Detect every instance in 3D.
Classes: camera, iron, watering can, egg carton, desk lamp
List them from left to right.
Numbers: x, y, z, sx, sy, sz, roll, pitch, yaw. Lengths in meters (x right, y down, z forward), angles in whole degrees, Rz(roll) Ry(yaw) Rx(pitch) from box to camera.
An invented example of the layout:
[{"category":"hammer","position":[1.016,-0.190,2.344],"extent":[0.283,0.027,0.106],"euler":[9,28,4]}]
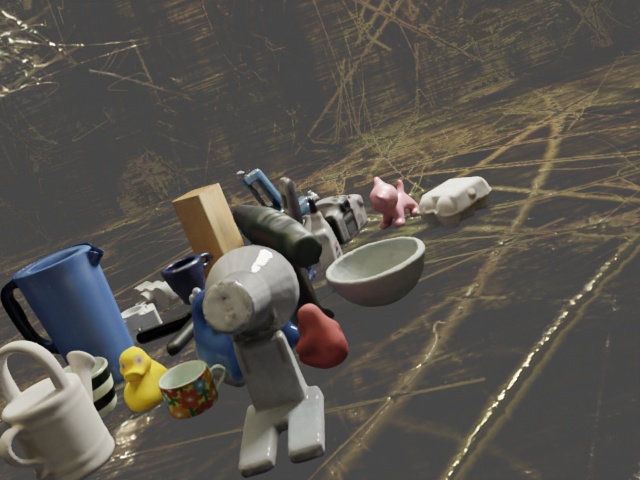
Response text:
[{"category":"watering can","position":[-0.358,0.215,0.757],"extent":[0.101,0.194,0.172],"euler":[-21,16,-3]},{"category":"iron","position":[-0.146,0.128,0.886],"extent":[0.119,0.141,0.257],"euler":[-33,20,-37]},{"category":"desk lamp","position":[-0.070,0.123,0.679],"extent":[0.118,0.214,0.203],"euler":[-19,16,3]},{"category":"camera","position":[0.022,-0.053,1.351],"extent":[0.136,0.101,0.143],"euler":[-9,19,32]},{"category":"egg carton","position":[0.279,-0.079,1.185],"extent":[0.151,0.069,0.107],"euler":[-30,19,-32]}]

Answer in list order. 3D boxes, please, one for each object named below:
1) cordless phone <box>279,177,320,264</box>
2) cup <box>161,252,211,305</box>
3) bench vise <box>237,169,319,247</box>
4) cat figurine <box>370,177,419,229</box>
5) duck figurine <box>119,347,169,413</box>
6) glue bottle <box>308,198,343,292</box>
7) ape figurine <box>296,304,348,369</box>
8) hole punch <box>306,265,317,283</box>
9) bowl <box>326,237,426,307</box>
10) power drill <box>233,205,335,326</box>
[{"category":"cordless phone","position":[-0.044,-0.044,1.246],"extent":[0.094,0.185,0.147],"euler":[-26,17,-21]},{"category":"cup","position":[-0.280,0.087,1.263],"extent":[0.118,0.095,0.091],"euler":[-32,20,-35]},{"category":"bench vise","position":[-0.111,-0.086,1.401],"extent":[0.121,0.220,0.208],"euler":[-2,24,47]},{"category":"cat figurine","position":[0.158,-0.092,1.283],"extent":[0.067,0.118,0.128],"euler":[-5,22,42]},{"category":"duck figurine","position":[-0.279,0.205,0.891],"extent":[0.077,0.086,0.104],"euler":[-21,16,-2]},{"category":"glue bottle","position":[0.010,0.004,1.047],"extent":[0.037,0.173,0.078],"euler":[-17,17,11]},{"category":"ape figurine","position":[-0.003,0.130,0.798],"extent":[0.078,0.092,0.076],"euler":[-28,18,-24]},{"category":"hole punch","position":[-0.072,0.056,1.123],"extent":[0.108,0.091,0.101],"euler":[-15,17,16]},{"category":"bowl","position":[0.098,0.061,0.932],"extent":[0.167,0.075,0.167],"euler":[-18,16,6]},{"category":"power drill","position":[-0.059,0.043,0.936],"extent":[0.076,0.209,0.228],"euler":[-28,18,-26]}]
